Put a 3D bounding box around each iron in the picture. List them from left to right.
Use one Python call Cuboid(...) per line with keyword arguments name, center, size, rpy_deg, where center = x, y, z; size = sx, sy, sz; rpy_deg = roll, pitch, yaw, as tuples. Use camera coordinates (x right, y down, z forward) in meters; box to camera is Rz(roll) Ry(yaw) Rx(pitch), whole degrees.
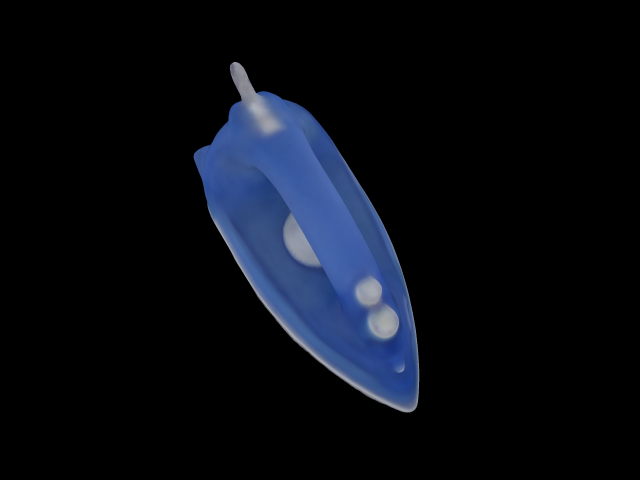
Cuboid(name="iron", center=(0.004, 0.001, 0.400), size=(0.119, 0.141, 0.258), rpy_deg=(-30, 74, -9))
